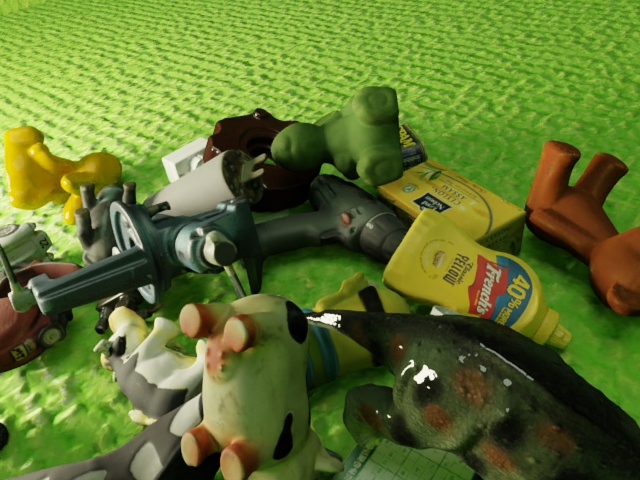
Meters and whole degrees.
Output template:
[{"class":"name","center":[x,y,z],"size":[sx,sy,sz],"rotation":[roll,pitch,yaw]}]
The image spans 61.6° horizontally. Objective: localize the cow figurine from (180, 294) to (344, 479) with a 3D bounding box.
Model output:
[{"class":"cow figurine","center":[-0.042,0.139,0.431],"size":[0.086,0.194,0.127],"rotation":[3,6,39]}]

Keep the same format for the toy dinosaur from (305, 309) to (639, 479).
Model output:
[{"class":"toy dinosaur","center":[0.135,0.123,0.370],"size":[0.405,0.192,0.131],"rotation":[31,44,17]}]

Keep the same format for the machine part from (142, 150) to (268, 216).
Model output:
[{"class":"machine part","center":[-0.160,-0.053,0.718],"size":[0.243,0.079,0.079],"rotation":[-22,30,32]}]

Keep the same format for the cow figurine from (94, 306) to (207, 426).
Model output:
[{"class":"cow figurine","center":[-0.177,0.133,0.554],"size":[0.168,0.068,0.098],"rotation":[18,52,32]}]

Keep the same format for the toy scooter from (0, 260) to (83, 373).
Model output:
[{"class":"toy scooter","center":[-0.332,0.078,0.649],"size":[0.135,0.075,0.184],"rotation":[-9,34,-5]}]

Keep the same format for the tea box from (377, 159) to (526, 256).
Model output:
[{"class":"tea box","center":[0.161,-0.029,0.683],"size":[0.098,0.068,0.170],"rotation":[-27,42,-22]}]

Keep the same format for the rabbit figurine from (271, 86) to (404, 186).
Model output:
[{"class":"rabbit figurine","center":[0.020,-0.139,0.726],"size":[0.170,0.121,0.159],"rotation":[-5,16,5]}]

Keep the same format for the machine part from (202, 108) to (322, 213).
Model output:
[{"class":"machine part","center":[-0.083,-0.120,0.802],"size":[0.179,0.056,0.179],"rotation":[11,49,-13]}]

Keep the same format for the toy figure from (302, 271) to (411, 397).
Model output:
[{"class":"toy figure","center":[0.009,0.104,0.540],"size":[0.180,0.082,0.089],"rotation":[-19,58,-24]}]

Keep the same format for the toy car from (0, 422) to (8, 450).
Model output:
[{"class":"toy car","center":[-0.330,0.214,0.461],"size":[0.053,0.089,0.202],"rotation":[-13,37,1]}]

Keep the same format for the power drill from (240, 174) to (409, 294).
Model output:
[{"class":"power drill","center":[-0.001,-0.002,0.674],"size":[0.207,0.085,0.232],"rotation":[-22,38,-10]}]

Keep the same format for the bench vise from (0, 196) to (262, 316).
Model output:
[{"class":"bench vise","center":[-0.189,0.024,0.560],"size":[0.240,0.128,0.224],"rotation":[-23,29,-29]}]

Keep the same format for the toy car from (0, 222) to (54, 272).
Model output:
[{"class":"toy car","center":[-0.455,0.047,0.709],"size":[0.202,0.073,0.056],"rotation":[-34,41,-27]}]

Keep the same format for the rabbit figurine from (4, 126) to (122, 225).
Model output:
[{"class":"rabbit figurine","center":[-0.407,-0.106,0.866],"size":[0.173,0.121,0.163],"rotation":[-7,37,-29]}]

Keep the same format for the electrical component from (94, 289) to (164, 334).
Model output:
[{"class":"electrical component","center":[-0.231,0.068,0.665],"size":[0.078,0.045,0.102],"rotation":[-33,32,16]}]

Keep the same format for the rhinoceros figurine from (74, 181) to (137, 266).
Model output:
[{"class":"rhinoceros figurine","center":[-0.279,-0.022,0.729],"size":[0.073,0.112,0.190],"rotation":[-9,24,-13]}]

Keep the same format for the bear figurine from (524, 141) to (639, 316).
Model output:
[{"class":"bear figurine","center":[0.313,-0.010,0.583],"size":[0.120,0.131,0.196],"rotation":[9,26,-21]}]

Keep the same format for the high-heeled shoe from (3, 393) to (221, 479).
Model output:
[{"class":"high-heeled shoe","center":[-0.179,0.185,0.463],"size":[0.145,0.086,0.249],"rotation":[27,60,29]}]
